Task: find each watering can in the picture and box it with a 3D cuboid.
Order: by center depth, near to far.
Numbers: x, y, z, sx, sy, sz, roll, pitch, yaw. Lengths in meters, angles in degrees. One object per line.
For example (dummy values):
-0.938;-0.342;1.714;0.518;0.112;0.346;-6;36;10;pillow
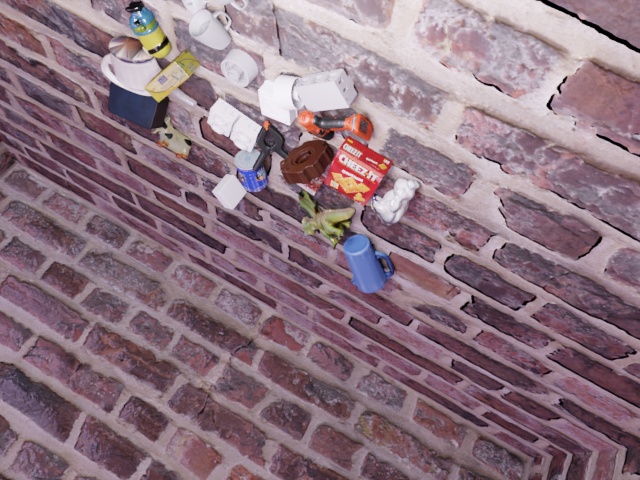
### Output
-0.596;-0.579;1.783;0.348;0.106;0.219;16;150;0;watering can

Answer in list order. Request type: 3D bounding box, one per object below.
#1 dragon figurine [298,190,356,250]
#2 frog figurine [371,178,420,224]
0.006;-0.098;1.957;0.244;0.124;0.402;38;154;7;dragon figurine
0.250;-0.126;1.616;0.158;0.138;0.123;-24;86;24;frog figurine
